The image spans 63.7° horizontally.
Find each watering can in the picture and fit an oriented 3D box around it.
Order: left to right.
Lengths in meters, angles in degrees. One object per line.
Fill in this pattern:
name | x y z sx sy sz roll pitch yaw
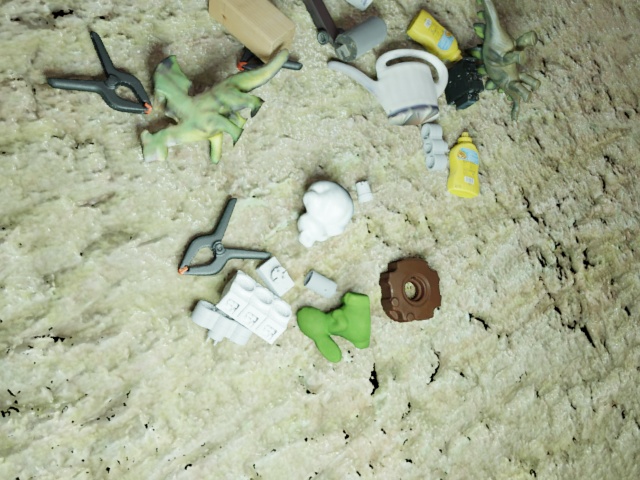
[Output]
watering can | 0.202 -0.421 1.433 0.348 0.103 0.226 -9 80 -13

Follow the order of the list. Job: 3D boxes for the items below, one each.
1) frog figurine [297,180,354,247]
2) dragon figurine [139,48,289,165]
frog figurine | 0.004 -0.063 1.251 0.162 0.122 0.135 -50 120 -36
dragon figurine | -0.264 -0.332 1.175 0.241 0.121 0.414 32 76 -14
